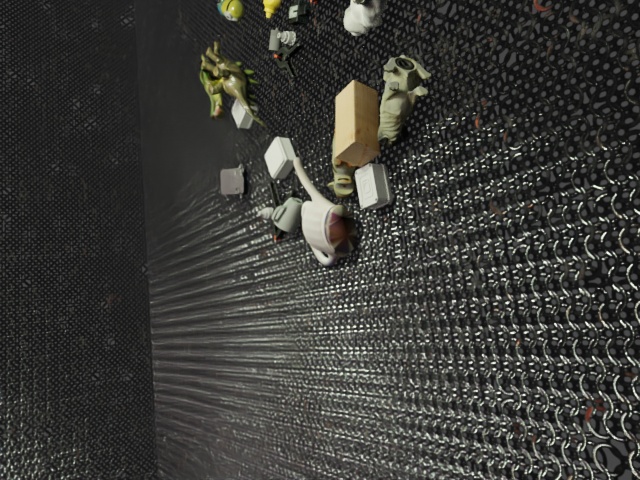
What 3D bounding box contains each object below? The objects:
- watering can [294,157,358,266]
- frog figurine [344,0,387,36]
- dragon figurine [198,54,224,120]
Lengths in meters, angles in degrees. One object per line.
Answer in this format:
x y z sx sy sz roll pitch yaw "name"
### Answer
0.005 -0.078 1.547 0.225 0.105 0.344 10 117 57 "watering can"
0.126 -0.636 1.437 0.140 0.123 0.156 56 170 28 "frog figurine"
-0.492 -0.669 2.332 0.419 0.122 0.237 -120 35 -49 "dragon figurine"
